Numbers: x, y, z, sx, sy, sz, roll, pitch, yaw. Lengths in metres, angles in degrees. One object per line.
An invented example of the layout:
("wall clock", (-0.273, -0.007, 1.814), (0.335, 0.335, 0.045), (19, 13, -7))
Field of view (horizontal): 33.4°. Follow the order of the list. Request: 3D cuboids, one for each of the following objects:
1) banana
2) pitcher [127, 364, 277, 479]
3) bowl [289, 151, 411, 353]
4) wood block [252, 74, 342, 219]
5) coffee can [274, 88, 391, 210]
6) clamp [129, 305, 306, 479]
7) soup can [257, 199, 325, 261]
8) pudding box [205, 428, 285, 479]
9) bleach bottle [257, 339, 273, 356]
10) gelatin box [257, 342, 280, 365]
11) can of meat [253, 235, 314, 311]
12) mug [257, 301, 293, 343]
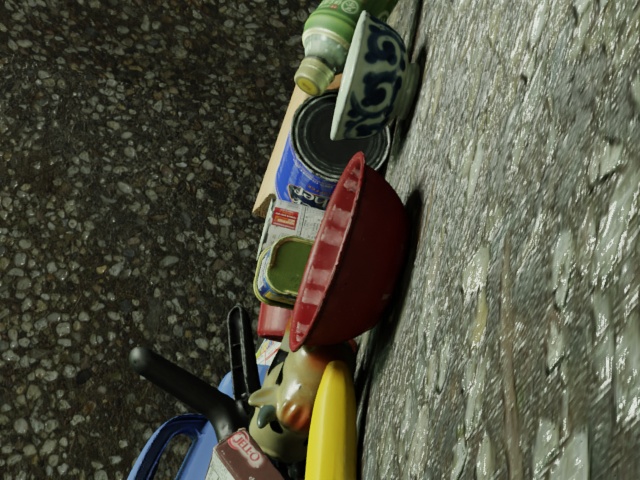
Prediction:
("banana", (0.010, 0.162, 0.752), (0.197, 0.037, 0.070), (-87, 10, -66))
("pitcher", (-0.090, 0.238, 1.068), (0.242, 0.145, 0.149), (-71, -24, -48))
("bowl", (0.028, 0.017, 0.817), (0.162, 0.055, 0.162), (-161, 91, -83))
("wood block", (0.000, -0.118, 1.282), (0.090, 0.090, 0.206), (140, 150, -67))
("coffee can", (0.010, -0.081, 1.116), (0.140, 0.102, 0.103), (114, 169, -69))
("clamp", (-0.082, 0.164, 1.012), (0.164, 0.210, 0.036), (-11, -25, -51))
("soup can", (-0.007, 0.001, 1.081), (0.068, 0.102, 0.068), (-167, 91, -86))
("pudding box", (-0.051, 0.227, 0.912), (0.039, 0.113, 0.090), (-29, -22, -26))
("bleach bottle", (-0.041, 0.143, 1.357), (0.251, 0.068, 0.102), (113, 163, -57))
("gelatin box", (-0.053, 0.162, 1.226), (0.073, 0.030, 0.089), (-43, 28, 24))
("can of meat", (-0.004, 0.034, 0.941), (0.084, 0.102, 0.057), (135, 147, -79))
("mug", (-0.019, 0.072, 1.185), (0.117, 0.093, 0.081), (-13, 66, 60))
